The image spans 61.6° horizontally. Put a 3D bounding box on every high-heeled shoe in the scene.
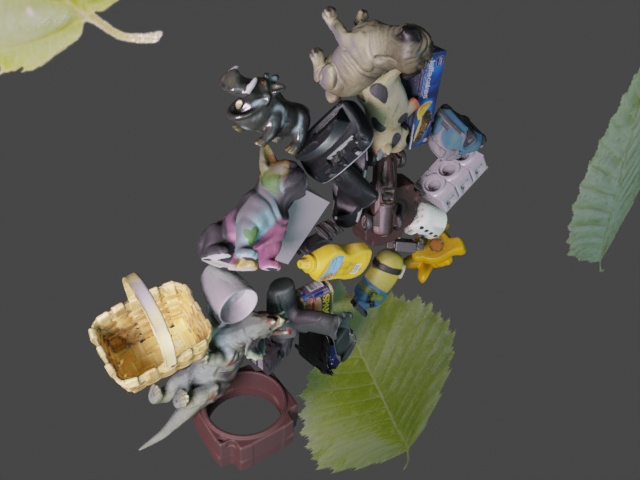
[{"bbox_3d":[0.065,-0.141,1.089,0.145,0.086,0.248,-33,135,-69],"label":"high-heeled shoe"}]

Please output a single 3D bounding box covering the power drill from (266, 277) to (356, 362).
[{"bbox_3d":[-0.026,0.194,1.175,0.086,0.208,0.231,-39,134,-40],"label":"power drill"}]

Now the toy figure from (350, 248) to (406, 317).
[{"bbox_3d":[0.146,0.105,1.360,0.180,0.082,0.089,-51,145,7],"label":"toy figure"}]

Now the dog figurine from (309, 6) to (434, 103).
[{"bbox_3d":[0.085,-0.279,0.875,0.121,0.191,0.172,-23,137,-30],"label":"dog figurine"}]

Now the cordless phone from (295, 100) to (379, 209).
[{"bbox_3d":[0.059,-0.142,0.963,0.184,0.089,0.146,40,123,-19],"label":"cordless phone"}]

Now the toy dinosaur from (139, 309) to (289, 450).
[{"bbox_3d":[-0.221,0.267,1.118,0.192,0.131,0.404,14,118,-49],"label":"toy dinosaur"}]

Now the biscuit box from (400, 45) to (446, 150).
[{"bbox_3d":[0.195,-0.288,1.080,0.059,0.063,0.202,-24,137,-30],"label":"biscuit box"}]

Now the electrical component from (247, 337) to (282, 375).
[{"bbox_3d":[-0.129,0.266,1.229,0.048,0.075,0.119,-40,155,-32],"label":"electrical component"}]

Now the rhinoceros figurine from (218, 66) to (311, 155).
[{"bbox_3d":[-0.085,-0.209,0.865,0.190,0.073,0.112,17,111,-50],"label":"rhinoceros figurine"}]

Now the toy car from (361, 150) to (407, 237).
[{"bbox_3d":[0.137,-0.106,1.129,0.089,0.053,0.202,1,97,-21],"label":"toy car"}]

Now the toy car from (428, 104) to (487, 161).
[{"bbox_3d":[0.298,-0.230,1.212,0.103,0.109,0.161,-45,157,25],"label":"toy car"}]

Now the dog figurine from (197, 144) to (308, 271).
[{"bbox_3d":[-0.115,-0.057,0.953,0.108,0.192,0.219,33,62,-50],"label":"dog figurine"}]

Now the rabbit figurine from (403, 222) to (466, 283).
[{"bbox_3d":[0.309,0.039,1.442,0.162,0.122,0.173,-47,161,3],"label":"rabbit figurine"}]

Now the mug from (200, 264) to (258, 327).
[{"bbox_3d":[-0.182,0.102,1.012,0.081,0.107,0.109,1,125,-44],"label":"mug"}]

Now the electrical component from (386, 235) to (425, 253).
[{"bbox_3d":[0.214,0.005,1.333,0.078,0.102,0.045,-64,160,-77],"label":"electrical component"}]

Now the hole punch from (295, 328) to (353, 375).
[{"bbox_3d":[0.011,0.248,1.316,0.092,0.142,0.115,-13,119,-43],"label":"hole punch"}]

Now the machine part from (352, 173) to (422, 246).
[{"bbox_3d":[0.154,-0.067,1.239,0.179,0.056,0.179,-25,138,-26],"label":"machine part"}]

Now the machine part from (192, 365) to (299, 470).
[{"bbox_3d":[-0.166,0.385,1.193,0.201,0.202,0.087,-18,132,-31],"label":"machine part"}]

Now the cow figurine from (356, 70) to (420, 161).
[{"bbox_3d":[0.123,-0.240,1.032,0.127,0.086,0.194,-41,138,-6],"label":"cow figurine"}]

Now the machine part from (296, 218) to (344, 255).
[{"bbox_3d":[-0.002,-0.003,1.111,0.084,0.039,0.139,-19,170,-26],"label":"machine part"}]
